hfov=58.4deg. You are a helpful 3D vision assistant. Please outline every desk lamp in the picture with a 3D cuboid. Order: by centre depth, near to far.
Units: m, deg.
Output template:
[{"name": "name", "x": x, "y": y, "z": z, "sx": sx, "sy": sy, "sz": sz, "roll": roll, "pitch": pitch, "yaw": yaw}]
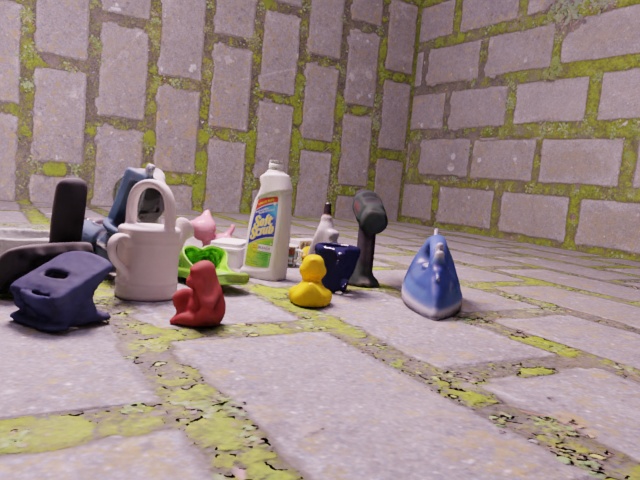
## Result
[{"name": "desk lamp", "x": -0.410, "y": -0.066, "z": 1.354, "sx": 0.118, "sy": 0.213, "sz": 0.203, "roll": 5, "pitch": 6, "yaw": -6}]

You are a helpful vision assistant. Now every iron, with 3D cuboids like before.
[{"name": "iron", "x": 0.219, "y": 0.056, "z": 1.085, "sx": 0.118, "sy": 0.141, "sz": 0.258, "roll": 6, "pitch": 6, "yaw": 7}]

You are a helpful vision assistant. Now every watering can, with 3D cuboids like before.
[{"name": "watering can", "x": -0.280, "y": -0.004, "z": 0.952, "sx": 0.101, "sy": 0.194, "sz": 0.173, "roll": 6, "pitch": 6, "yaw": 4}]

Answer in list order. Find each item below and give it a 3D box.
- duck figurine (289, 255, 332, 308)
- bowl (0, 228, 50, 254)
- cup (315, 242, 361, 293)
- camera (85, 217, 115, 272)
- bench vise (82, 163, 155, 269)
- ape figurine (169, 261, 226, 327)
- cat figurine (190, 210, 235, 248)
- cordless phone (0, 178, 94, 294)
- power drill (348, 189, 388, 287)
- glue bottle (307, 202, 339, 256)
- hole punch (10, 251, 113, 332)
[{"name": "duck figurine", "x": -0.015, "y": 0.069, "z": 1.012, "sx": 0.077, "sy": 0.086, "sz": 0.104, "roll": 5, "pitch": 6, "yaw": 0}, {"name": "bowl", "x": -0.545, "y": 0.023, "z": 1.042, "sx": 0.167, "sy": 0.075, "sz": 0.167, "roll": 5, "pitch": 6, "yaw": 0}, {"name": "cup", "x": 0.033, "y": 0.058, "z": 1.128, "sx": 0.092, "sy": 0.095, "sz": 0.117, "roll": 5, "pitch": 6, "yaw": -6}, {"name": "camera", "x": -0.447, "y": 0.003, "z": 1.199, "sx": 0.143, "sy": 0.101, "sz": 0.137, "roll": 7, "pitch": 6, "yaw": 15}, {"name": "bench vise", "x": -0.376, "y": -0.036, "z": 1.059, "sx": 0.207, "sy": 0.220, "sz": 0.121, "roll": 5, "pitch": 6, "yaw": -5}, {"name": "ape figurine", "x": -0.166, "y": 0.074, "z": 0.799, "sx": 0.076, "sy": 0.092, "sz": 0.077, "roll": 2, "pitch": 7, "yaw": -31}, {"name": "cat figurine", "x": -0.279, "y": -0.018, "z": 1.478, "sx": 0.128, "sy": 0.118, "sz": 0.067, "roll": 3, "pitch": 6, "yaw": -24}, {"name": "cordless phone", "x": -0.426, "y": -0.006, "z": 0.889, "sx": 0.093, "sy": 0.185, "sz": 0.148, "roll": 8, "pitch": 7, "yaw": 27}, {"name": "power drill", "x": 0.099, "y": -0.008, "z": 1.268, "sx": 0.075, "sy": 0.208, "sz": 0.229, "roll": 5, "pitch": 6, "yaw": -5}, {"name": "glue bottle", "x": 0.011, "y": 0.004, "z": 1.243, "sx": 0.077, "sy": 0.173, "sz": 0.037, "roll": 9, "pitch": 7, "yaw": 36}, {"name": "hole punch", "x": -0.336, "y": 0.064, "z": 0.747, "sx": 0.108, "sy": 0.091, "sz": 0.101, "roll": 8, "pitch": 7, "yaw": 29}]
